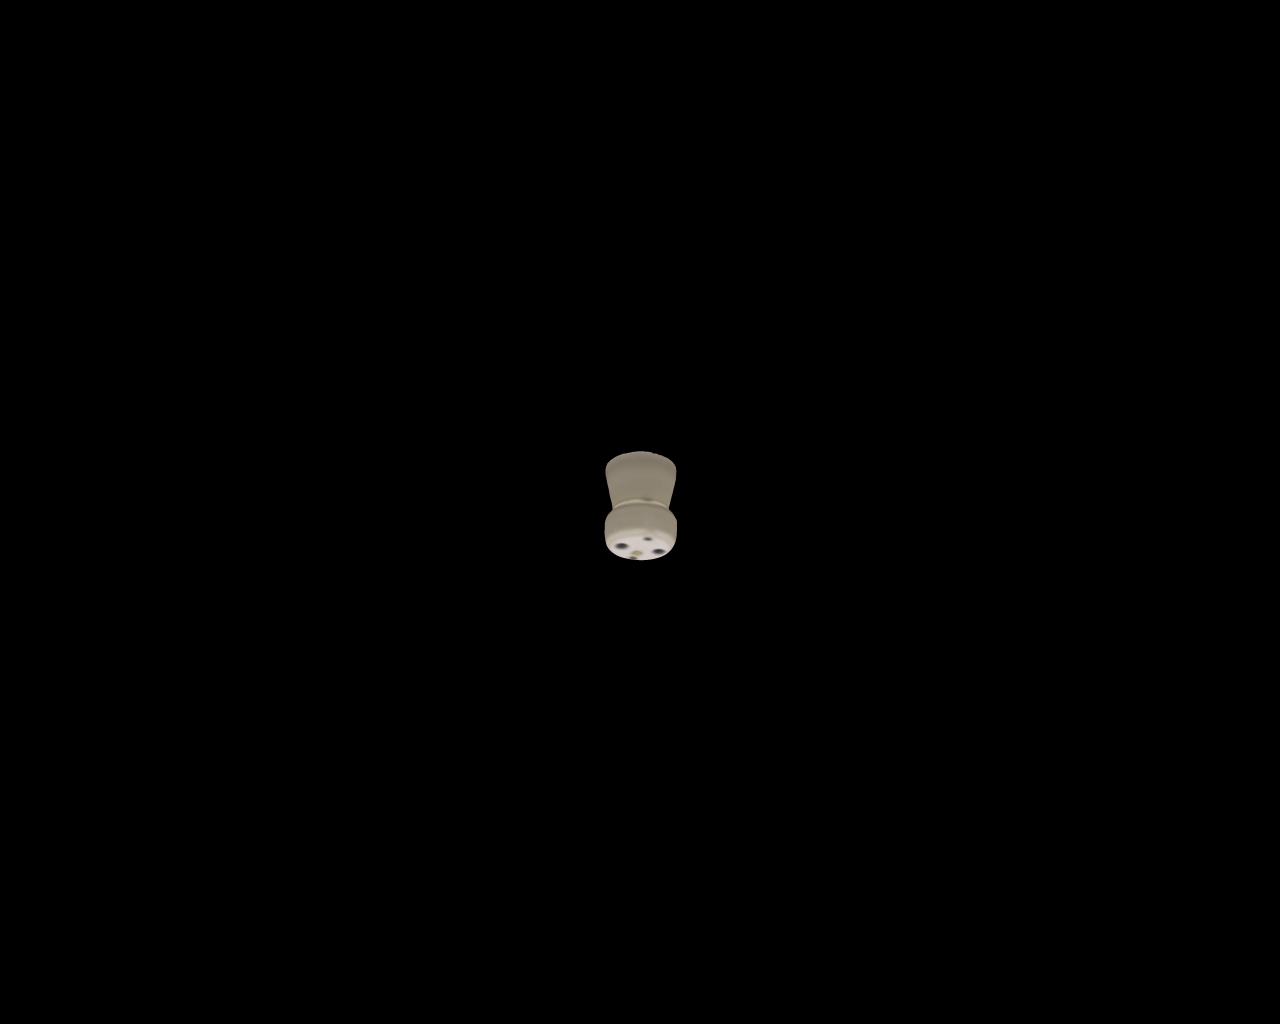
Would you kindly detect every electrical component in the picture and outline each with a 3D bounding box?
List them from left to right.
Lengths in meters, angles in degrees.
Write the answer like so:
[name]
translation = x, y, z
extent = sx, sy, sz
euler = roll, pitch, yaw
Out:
[electrical component]
translation = 0.001, -0.003, 0.650
extent = 0.045, 0.055, 0.044
euler = 0, -26, 0
